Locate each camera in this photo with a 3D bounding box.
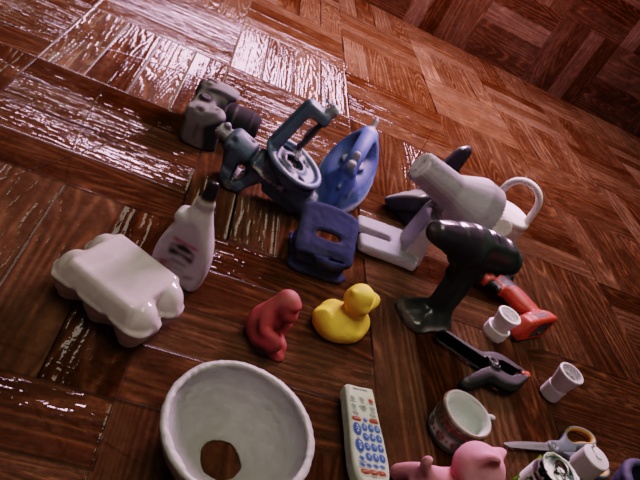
[{"bbox_3d":[-0.183,-0.238,1.105,0.137,0.100,0.143,23,34,-11],"label":"camera"}]

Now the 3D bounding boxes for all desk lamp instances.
[{"bbox_3d":[0.201,-0.048,1.050,0.204,0.213,0.118,19,35,-16],"label":"desk lamp"}]

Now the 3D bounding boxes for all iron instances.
[{"bbox_3d":[0.064,-0.149,1.142,0.118,0.141,0.258,29,33,-2],"label":"iron"}]

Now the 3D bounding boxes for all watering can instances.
[{"bbox_3d":[0.388,-0.042,1.203,0.101,0.194,0.173,24,34,-9],"label":"watering can"}]

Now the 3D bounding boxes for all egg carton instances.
[{"bbox_3d":[-0.243,0.059,0.699,0.150,0.069,0.107,35,34,7],"label":"egg carton"}]

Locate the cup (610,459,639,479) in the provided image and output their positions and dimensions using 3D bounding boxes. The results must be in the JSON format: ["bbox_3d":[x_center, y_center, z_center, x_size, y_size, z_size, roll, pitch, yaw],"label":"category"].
[{"bbox_3d":[0.441,0.372,0.793,0.118,0.095,0.092,27,33,-4],"label":"cup"}]

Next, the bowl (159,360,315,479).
[{"bbox_3d":[-0.094,0.215,0.604,0.168,0.074,0.167,20,35,-15],"label":"bowl"}]

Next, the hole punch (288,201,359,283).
[{"bbox_3d":[0.009,0.003,0.946,0.109,0.091,0.101,19,35,-16],"label":"hole punch"}]

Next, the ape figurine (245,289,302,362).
[{"bbox_3d":[-0.055,0.104,0.764,0.076,0.092,0.078,40,35,15],"label":"ape figurine"}]

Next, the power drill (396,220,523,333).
[{"bbox_3d":[0.215,0.057,0.927,0.230,0.208,0.075,3,42,-35],"label":"power drill"}]

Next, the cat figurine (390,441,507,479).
[{"bbox_3d":[0.163,0.277,0.682,0.128,0.117,0.067,15,36,-22],"label":"cat figurine"}]

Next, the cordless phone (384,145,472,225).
[{"bbox_3d":[0.232,-0.125,1.200,0.094,0.185,0.148,45,36,21],"label":"cordless phone"}]

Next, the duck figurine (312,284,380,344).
[{"bbox_3d":[0.044,0.101,0.849,0.105,0.086,0.077,-1,45,-38],"label":"duck figurine"}]

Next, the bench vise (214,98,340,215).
[{"bbox_3d":[-0.071,-0.157,0.978,0.208,0.219,0.121,14,36,-23],"label":"bench vise"}]

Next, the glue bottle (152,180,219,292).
[{"bbox_3d":[-0.167,-0.010,0.754,0.078,0.173,0.037,26,33,-6],"label":"glue bottle"}]
